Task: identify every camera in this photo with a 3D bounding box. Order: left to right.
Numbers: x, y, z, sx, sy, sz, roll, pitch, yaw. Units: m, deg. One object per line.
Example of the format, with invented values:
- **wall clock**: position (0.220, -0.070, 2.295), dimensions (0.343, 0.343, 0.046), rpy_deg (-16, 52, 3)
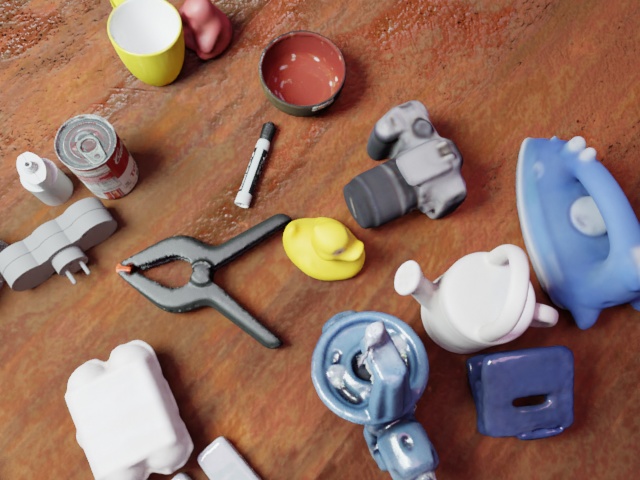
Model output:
- **camera**: position (0.093, -0.085, 0.701), dimensions (0.137, 0.101, 0.143), rpy_deg (-26, 77, -9)

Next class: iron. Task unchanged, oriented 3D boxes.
- **iron**: position (0.315, -0.034, 0.677), dimensions (0.118, 0.141, 0.258), rpy_deg (-17, 76, -7)

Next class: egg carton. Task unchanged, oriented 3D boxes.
- **egg carton**: position (-0.209, 0.193, 0.624), dimensions (0.107, 0.069, 0.150), rpy_deg (-26, 77, -9)

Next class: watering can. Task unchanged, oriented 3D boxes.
- **watering can**: position (0.169, 0.065, 0.614), dimensions (0.173, 0.194, 0.101), rpy_deg (-8, 75, -5)

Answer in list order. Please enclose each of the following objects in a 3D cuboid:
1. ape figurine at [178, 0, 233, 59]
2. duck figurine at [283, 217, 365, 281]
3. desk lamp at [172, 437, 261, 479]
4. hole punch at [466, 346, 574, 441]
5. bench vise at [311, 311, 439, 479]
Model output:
- **ape figurine**: position (-0.155, -0.285, 0.750), dimensions (0.076, 0.092, 0.078), rpy_deg (-8, 75, -5)
- **duck figurine**: position (0.006, 0.002, 0.680), dimensions (0.104, 0.086, 0.077), rpy_deg (22, 74, 4)
- **desk lamp**: position (-0.078, 0.298, 0.526), dimensions (0.118, 0.213, 0.203), rpy_deg (-42, 80, -13)
- **hole punch**: position (0.230, 0.171, 0.641), dimensions (0.108, 0.091, 0.101), rpy_deg (-6, 74, -4)
- **bench vise**: position (0.077, 0.152, 0.572), dimensions (0.121, 0.220, 0.207), rpy_deg (-41, 80, -12)
